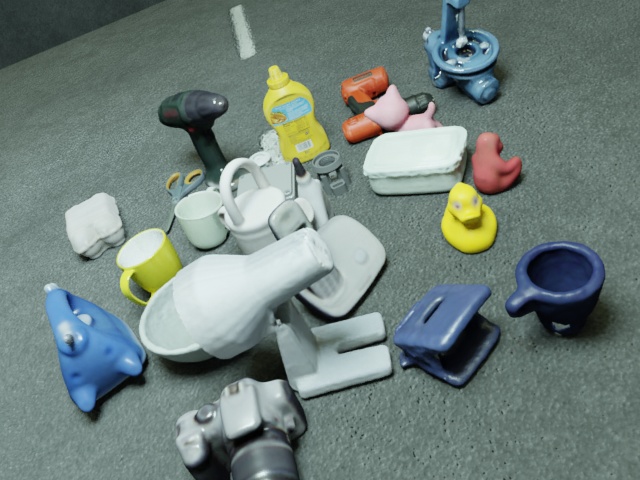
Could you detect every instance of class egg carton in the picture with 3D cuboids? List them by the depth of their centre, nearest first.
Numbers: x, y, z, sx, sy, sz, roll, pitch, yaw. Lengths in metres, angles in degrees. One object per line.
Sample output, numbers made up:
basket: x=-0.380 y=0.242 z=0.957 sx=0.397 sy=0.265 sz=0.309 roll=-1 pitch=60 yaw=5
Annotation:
egg carton: x=-0.446 y=-0.031 z=1.140 sx=0.107 sy=0.070 sz=0.150 roll=-31 pitch=39 yaw=-9

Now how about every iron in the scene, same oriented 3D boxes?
iron: x=-0.364 y=0.130 z=0.856 sx=0.119 sy=0.142 sz=0.257 roll=-37 pitch=41 yaw=-16

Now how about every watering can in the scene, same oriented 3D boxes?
watering can: x=-0.086 y=-0.039 z=0.868 sx=0.172 sy=0.194 sz=0.101 roll=-10 pitch=40 yaw=16

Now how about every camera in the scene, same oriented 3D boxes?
camera: x=-0.084 y=0.233 z=0.630 sx=0.143 sy=0.101 sz=0.136 roll=-24 pitch=39 yaw=0

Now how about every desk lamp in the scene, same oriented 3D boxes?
desk lamp: x=-0.040 y=0.087 z=0.686 sx=0.203 sy=0.214 sz=0.118 roll=-17 pitch=39 yaw=8

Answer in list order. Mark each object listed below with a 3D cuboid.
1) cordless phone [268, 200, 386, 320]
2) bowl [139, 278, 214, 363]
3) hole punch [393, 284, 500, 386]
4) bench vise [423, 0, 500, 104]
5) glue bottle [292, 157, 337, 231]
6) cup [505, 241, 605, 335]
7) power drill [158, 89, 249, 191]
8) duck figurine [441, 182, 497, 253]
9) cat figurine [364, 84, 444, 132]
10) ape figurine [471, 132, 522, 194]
cordless phone: x=0.007 y=0.003 z=0.781 sx=0.093 sy=0.185 sz=0.148 roll=12 pitch=51 yaw=37
bowl: x=-0.169 y=0.117 z=0.827 sx=0.167 sy=0.075 sz=0.167 roll=-14 pitch=40 yaw=12
hole punch: x=0.143 y=0.101 z=0.676 sx=0.100 sy=0.091 sz=0.109 roll=20 pitch=56 yaw=41
bench vise: x=0.240 y=-0.375 z=1.070 sx=0.122 sy=0.220 sz=0.206 roll=-40 pitch=41 yaw=-19
glue bottle: x=-0.008 y=-0.054 z=0.864 sx=0.037 sy=0.173 sz=0.078 roll=-12 pitch=40 yaw=14
cup: x=0.263 y=0.070 z=0.648 sx=0.118 sy=0.095 sz=0.091 roll=-32 pitch=39 yaw=-10
power drill: x=-0.214 y=-0.198 z=1.104 sx=0.228 sy=0.209 sz=0.076 roll=20 pitch=55 yaw=41
duck figurine: x=0.207 y=-0.044 z=0.814 sx=0.077 sy=0.086 sz=0.104 roll=-16 pitch=39 yaw=9
cat figurine: x=0.150 y=-0.219 z=1.018 sx=0.127 sy=0.118 sz=0.067 roll=4 pitch=46 yaw=30
ape figurine: x=0.262 y=-0.123 z=0.873 sx=0.076 sy=0.092 sz=0.077 roll=-36 pitch=40 yaw=-15
